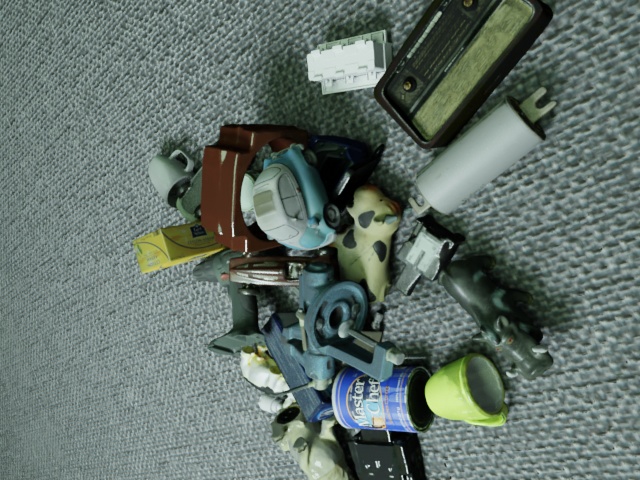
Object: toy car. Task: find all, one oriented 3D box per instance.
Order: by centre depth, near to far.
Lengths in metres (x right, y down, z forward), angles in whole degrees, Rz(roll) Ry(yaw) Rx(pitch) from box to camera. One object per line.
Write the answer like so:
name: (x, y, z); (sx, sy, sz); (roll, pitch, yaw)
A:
toy car: (-0.046, -0.056, 0.788); (0.109, 0.103, 0.161); (-12, 97, 40)
toy car: (-0.057, 0.054, 0.927); (0.202, 0.053, 0.089); (3, 89, -3)
toy car: (-0.207, -0.117, 1.043); (0.073, 0.056, 0.201); (47, 111, 8)

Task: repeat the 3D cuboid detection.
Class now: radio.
radio: (0.186, -0.249, 0.735); (0.131, 0.073, 0.229); (48, 122, 17)

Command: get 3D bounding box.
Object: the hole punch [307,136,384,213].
hole punch: (0.023, -0.106, 0.855); (0.092, 0.116, 0.142); (39, 123, 16)

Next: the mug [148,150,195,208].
mug: (-0.303, -0.137, 1.105); (0.107, 0.081, 0.109); (41, 121, 27)

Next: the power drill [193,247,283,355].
power drill: (-0.165, 0.110, 1.026); (0.232, 0.086, 0.207); (-22, 50, 31)

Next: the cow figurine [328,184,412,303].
cow figurine: (0.079, 0.008, 0.860); (0.127, 0.085, 0.194); (5, 106, 32)

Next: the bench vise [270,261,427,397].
bench vise: (0.031, 0.155, 0.819); (0.241, 0.129, 0.223); (19, 105, 47)

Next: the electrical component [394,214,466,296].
electrical component: (0.161, 0.029, 0.829); (0.075, 0.048, 0.119); (33, 118, 26)

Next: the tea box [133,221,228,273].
tea box: (-0.263, 0.008, 1.050); (0.098, 0.169, 0.068); (-18, 88, 38)

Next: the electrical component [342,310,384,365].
electrical component: (0.061, 0.163, 0.920); (0.045, 0.078, 0.102); (-128, 41, -59)

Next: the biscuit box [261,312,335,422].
biscuit box: (-0.034, 0.225, 0.970); (0.062, 0.059, 0.203); (-55, 51, 29)

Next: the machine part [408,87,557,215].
machine part: (0.217, -0.113, 0.741); (0.243, 0.079, 0.079); (-42, 75, 33)

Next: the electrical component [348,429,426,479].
electrical component: (0.115, 0.376, 0.932); (0.115, 0.058, 0.134); (-14, 93, 35)

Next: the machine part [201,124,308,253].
machine part: (-0.099, -0.090, 0.893); (0.087, 0.201, 0.201); (15, 109, 34)

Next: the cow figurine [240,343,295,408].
cow figurine: (-0.083, 0.272, 1.043); (0.168, 0.068, 0.098); (27, 120, 32)

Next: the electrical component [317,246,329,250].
electrical component: (-0.002, -0.003, 0.920); (0.063, 0.094, 0.021); (22, 122, 58)

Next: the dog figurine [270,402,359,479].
dog figurine: (-0.003, 0.410, 1.009); (0.172, 0.121, 0.190); (21, 136, 66)

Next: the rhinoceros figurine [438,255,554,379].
rhinoceros figurine: (0.247, 0.102, 0.747); (0.073, 0.112, 0.190); (-51, 63, 29)
